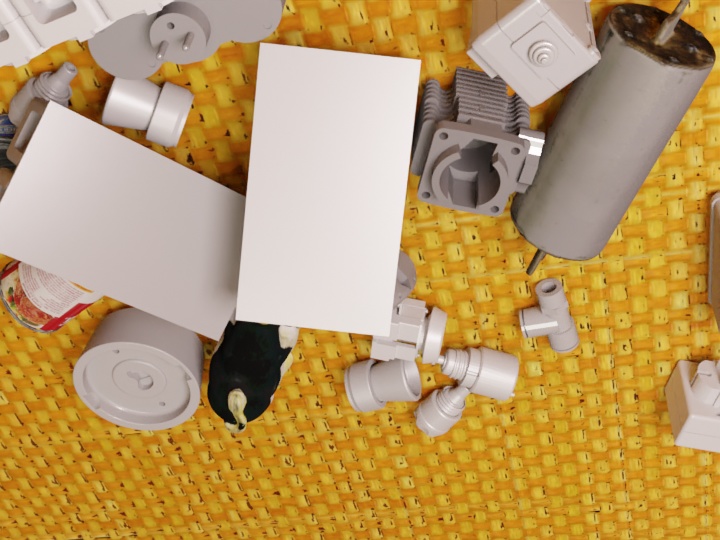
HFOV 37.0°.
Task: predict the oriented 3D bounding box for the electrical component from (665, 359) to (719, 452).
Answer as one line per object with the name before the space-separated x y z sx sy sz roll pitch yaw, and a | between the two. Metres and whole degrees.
electrical component | 0.292 0.101 0.892 0.047 0.065 0.076 10 131 -2

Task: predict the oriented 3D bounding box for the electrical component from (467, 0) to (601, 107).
electrical component | 0.106 -0.150 0.676 0.061 0.096 0.062 -35 120 31

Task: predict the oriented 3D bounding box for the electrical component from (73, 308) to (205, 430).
electrical component | -0.186 0.080 0.927 0.108 0.060 0.108 3 131 3

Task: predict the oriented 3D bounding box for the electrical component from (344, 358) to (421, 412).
electrical component | 0.020 0.097 0.931 0.055 0.045 0.045 -16 127 19

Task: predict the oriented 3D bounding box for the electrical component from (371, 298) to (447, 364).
electrical component | 0.041 0.050 0.890 0.055 0.048 0.066 11 131 6

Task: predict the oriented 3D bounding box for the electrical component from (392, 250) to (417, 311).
electrical component | 0.000 0.000 0.832 0.079 0.077 0.043 47 116 1

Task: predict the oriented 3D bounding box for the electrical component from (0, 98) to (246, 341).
electrical component | -0.168 -0.036 0.777 0.186 0.060 0.105 26 91 -31

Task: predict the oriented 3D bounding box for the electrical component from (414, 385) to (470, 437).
electrical component | 0.077 0.119 0.952 0.035 0.035 0.061 30 125 -19

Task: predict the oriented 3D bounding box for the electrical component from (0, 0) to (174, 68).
electrical component | -0.181 -0.186 0.679 0.150 0.089 0.061 -16 127 19

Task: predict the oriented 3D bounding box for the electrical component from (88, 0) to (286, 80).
electrical component | -0.116 -0.160 0.706 0.138 0.073 0.052 -14 128 17

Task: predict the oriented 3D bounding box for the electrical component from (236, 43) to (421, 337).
electrical component | -0.022 -0.056 0.745 0.105 0.060 0.186 6 100 0

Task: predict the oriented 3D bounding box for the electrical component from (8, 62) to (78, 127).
electrical component | -0.224 -0.125 0.773 0.035 0.035 0.061 37 122 -23

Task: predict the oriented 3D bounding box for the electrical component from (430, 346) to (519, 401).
electrical component | 0.099 0.084 0.915 0.078 0.040 0.040 16 130 -7

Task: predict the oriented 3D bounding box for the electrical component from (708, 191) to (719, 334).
electrical component | 0.320 -0.007 0.803 0.109 0.056 0.108 -5 130 10

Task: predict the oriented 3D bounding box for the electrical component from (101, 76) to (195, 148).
electrical component | -0.151 -0.116 0.766 0.055 0.045 0.045 20 130 -11
